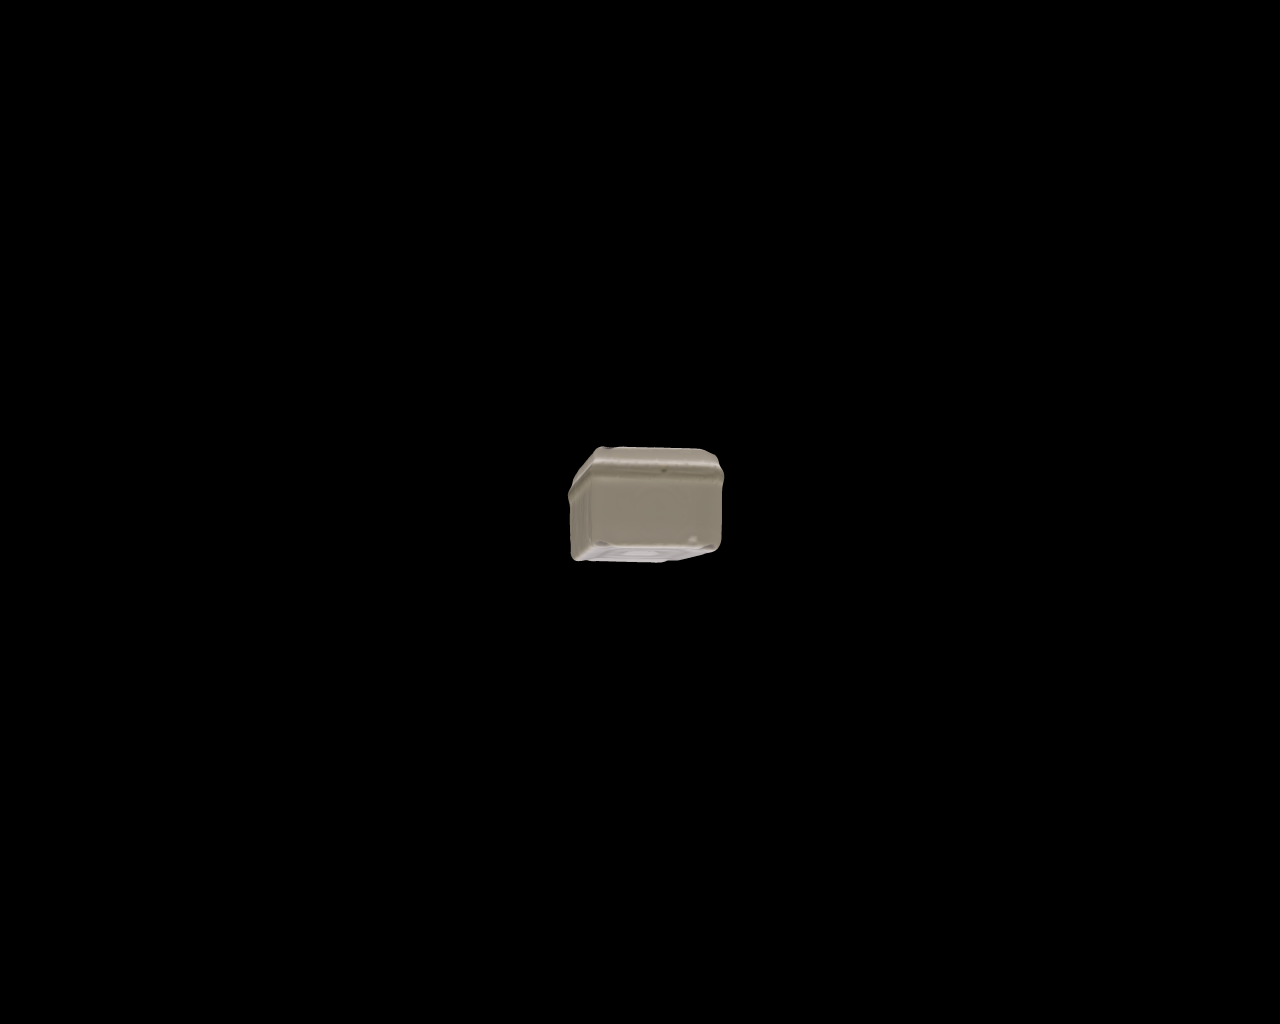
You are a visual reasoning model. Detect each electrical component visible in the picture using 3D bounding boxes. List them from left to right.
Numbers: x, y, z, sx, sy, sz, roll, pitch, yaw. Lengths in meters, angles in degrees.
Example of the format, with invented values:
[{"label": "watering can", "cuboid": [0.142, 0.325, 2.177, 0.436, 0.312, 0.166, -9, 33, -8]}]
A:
[{"label": "electrical component", "cuboid": [0.001, -0.003, 0.650, 0.078, 0.057, 0.113, 1, -7, -11]}]
